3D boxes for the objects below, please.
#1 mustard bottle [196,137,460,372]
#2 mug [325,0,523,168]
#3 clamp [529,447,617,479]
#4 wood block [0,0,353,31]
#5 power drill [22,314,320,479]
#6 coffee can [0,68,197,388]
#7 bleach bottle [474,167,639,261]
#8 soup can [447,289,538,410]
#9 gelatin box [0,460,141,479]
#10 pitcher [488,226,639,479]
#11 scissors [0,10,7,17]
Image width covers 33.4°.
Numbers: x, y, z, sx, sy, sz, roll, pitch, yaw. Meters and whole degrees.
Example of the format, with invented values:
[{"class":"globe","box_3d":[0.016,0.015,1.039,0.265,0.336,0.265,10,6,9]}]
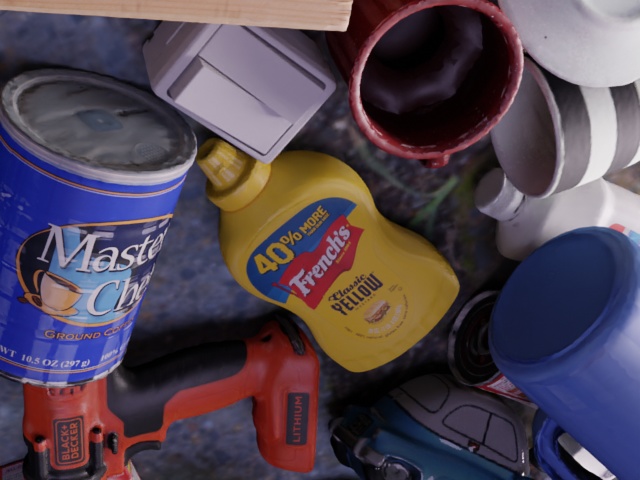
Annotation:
[{"class":"mustard bottle","box_3d":[-0.004,0.001,0.646,0.096,0.058,0.191,-39,125,14]},{"class":"mug","box_3d":[0.053,-0.094,0.579,0.093,0.081,0.117,-18,128,-3]},{"class":"clamp","box_3d":[0.237,0.194,0.869,0.171,0.039,0.120,-18,133,-8]},{"class":"wood block","box_3d":[-0.088,-0.159,0.487,0.205,0.090,0.091,1,126,-17]},{"class":"power drill","box_3d":[-0.096,0.127,0.688,0.187,0.057,0.184,-7,119,-21]},{"class":"coffee can","box_3d":[-0.135,-0.006,0.575,0.102,0.103,0.140,10,122,-23]},{"class":"bleach bottle","box_3d":[0.201,0.021,0.719,0.250,0.068,0.103,25,118,-26]},{"class":"soup can","box_3d":[0.148,0.083,0.743,0.102,0.068,0.069,24,115,-30]},{"class":"gelatin box","box_3d":[-0.171,0.179,0.744,0.089,0.030,0.073,-18,127,-4]},{"class":"pitcher","box_3d":[0.211,0.104,0.671,0.242,0.145,0.149,38,82,-26]},{"class":"scissors","box_3d":[-0.250,-0.098,0.530,0.201,0.016,0.096,-11,127,-8]}]
